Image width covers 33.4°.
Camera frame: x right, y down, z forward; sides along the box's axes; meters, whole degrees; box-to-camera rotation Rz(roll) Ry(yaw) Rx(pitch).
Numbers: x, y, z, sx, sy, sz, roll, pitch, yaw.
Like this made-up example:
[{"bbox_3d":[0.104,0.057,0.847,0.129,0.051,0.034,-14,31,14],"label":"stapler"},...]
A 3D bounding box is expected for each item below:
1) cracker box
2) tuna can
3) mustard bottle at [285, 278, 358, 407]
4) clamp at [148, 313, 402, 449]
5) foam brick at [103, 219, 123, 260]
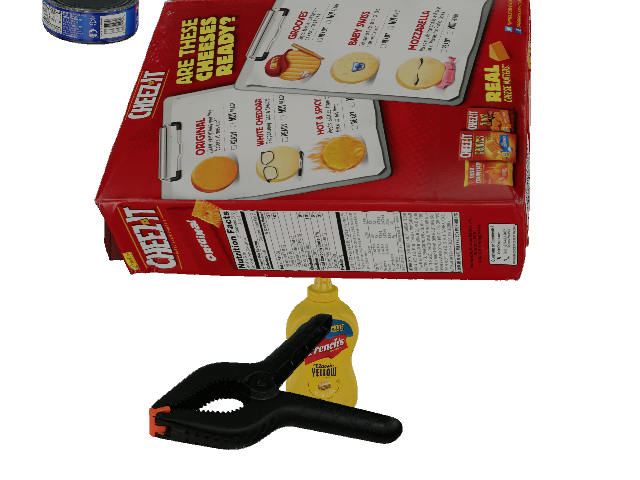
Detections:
[{"bbox_3d":[0.006,-0.059,0.583,0.214,0.164,0.072,0,-41,11],"label":"cracker box"},{"bbox_3d":[-0.204,-0.206,0.951,0.086,0.034,0.086,5,33,-4],"label":"tuna can"},{"bbox_3d":[0.002,0.134,1.421,0.096,0.192,0.058,-1,18,-6],"label":"mustard bottle"},{"bbox_3d":[-0.043,0.141,0.930,0.209,0.036,0.165,-15,39,-26],"label":"clamp"},{"bbox_3d":[-0.187,-0.014,1.127,0.078,0.051,0.053,-4,24,-17],"label":"foam brick"}]
